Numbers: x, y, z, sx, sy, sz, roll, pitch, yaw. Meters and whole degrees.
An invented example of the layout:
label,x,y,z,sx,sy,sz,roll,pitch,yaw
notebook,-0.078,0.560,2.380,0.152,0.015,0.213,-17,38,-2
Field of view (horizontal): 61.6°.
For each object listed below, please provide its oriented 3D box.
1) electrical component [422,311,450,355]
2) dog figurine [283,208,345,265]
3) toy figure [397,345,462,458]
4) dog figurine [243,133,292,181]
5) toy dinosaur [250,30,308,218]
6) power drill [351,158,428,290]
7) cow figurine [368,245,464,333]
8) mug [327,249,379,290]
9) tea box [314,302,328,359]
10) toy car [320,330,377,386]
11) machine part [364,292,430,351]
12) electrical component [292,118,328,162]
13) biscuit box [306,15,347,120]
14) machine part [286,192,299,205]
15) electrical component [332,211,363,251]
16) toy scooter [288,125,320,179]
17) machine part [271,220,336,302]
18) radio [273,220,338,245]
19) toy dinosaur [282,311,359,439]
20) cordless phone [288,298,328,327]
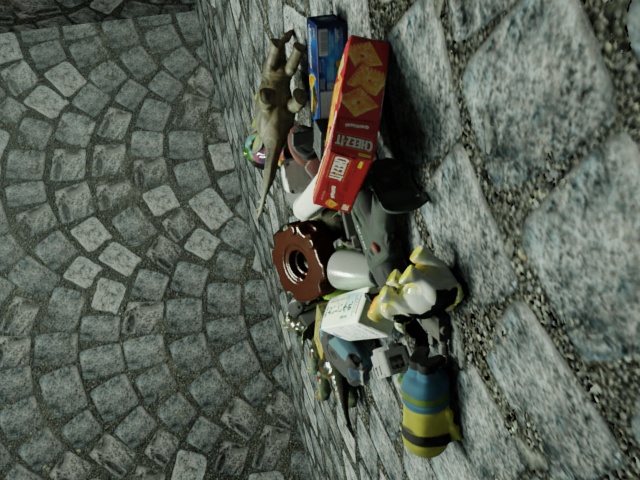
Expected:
label,x,y,z,sx,sy,sz,roll,pitch,yaw
electrical component,0.181,0.128,0.836,0.063,0.021,0.093,-138,38,-67
dog figurine,-0.005,-0.007,1.178,0.191,0.121,0.172,-161,85,-74
toy figure,0.169,0.264,0.867,0.082,0.089,0.180,-120,18,-66
dog figurine,-0.112,-0.220,1.407,0.219,0.192,0.108,-95,4,-67
toy dinosaur,-0.103,-0.288,1.233,0.198,0.105,0.471,129,151,-63
power drill,0.117,-0.015,0.874,0.207,0.086,0.232,85,167,-57
cow figurine,0.140,0.087,0.799,0.098,0.068,0.167,33,143,-1
mug,0.084,0.050,1.049,0.107,0.109,0.080,6,153,50
tea box,0.042,0.219,1.331,0.169,0.098,0.068,91,161,-50
toy car,0.074,0.241,1.203,0.162,0.103,0.109,38,147,44
machine part,0.139,0.133,0.923,0.139,0.084,0.039,52,129,43
electrical component,0.008,-0.195,1.037,0.074,0.119,0.048,96,158,-47
biscuit box,0.014,-0.318,1.023,0.063,0.059,0.202,-119,21,-50
machine part,-0.034,-0.114,1.373,0.243,0.079,0.079,-151,49,-71
electrical component,0.070,-0.032,1.025,0.045,0.078,0.102,95,157,-72
toy scooter,0.000,-0.163,1.147,0.184,0.075,0.135,50,-179,-4
machine part,-0.032,0.046,1.134,0.180,0.056,0.179,20,118,43
radio,-0.042,-0.006,1.390,0.229,0.131,0.073,154,102,-76
toy dinosaur,0.028,0.327,1.471,0.405,0.131,0.191,-131,30,-52
cordless phone,-0.017,0.112,1.358,0.089,0.147,0.184,41,146,55
